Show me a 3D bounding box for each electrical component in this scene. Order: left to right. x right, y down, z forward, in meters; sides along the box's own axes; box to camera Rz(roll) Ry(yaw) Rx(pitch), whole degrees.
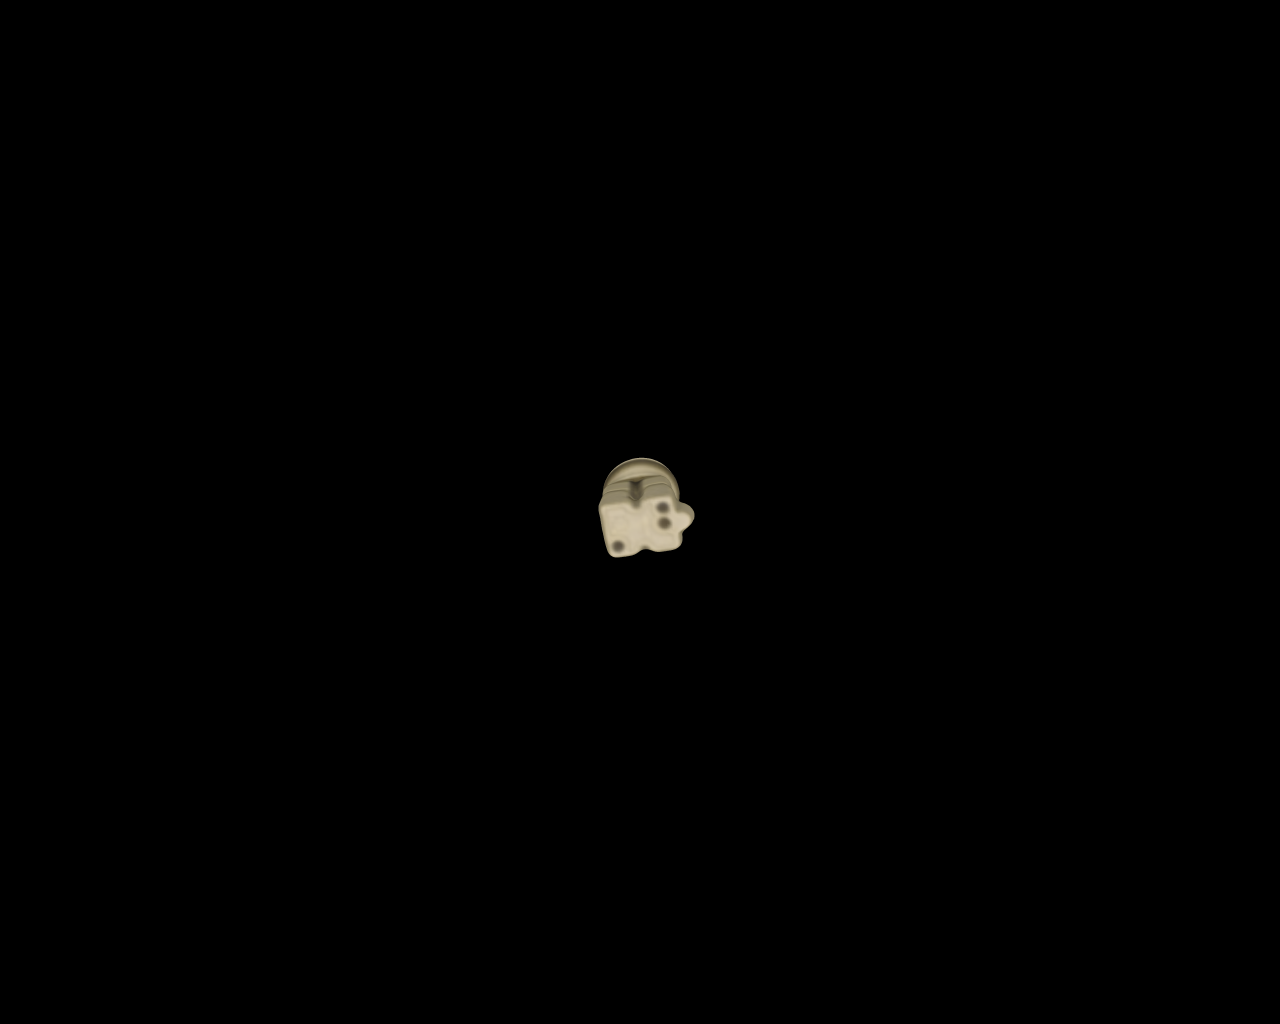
[{"bbox_3d":[0.001,-0.003,0.650,0.066,0.048,0.055,-8,24,3],"label":"electrical component"}]
